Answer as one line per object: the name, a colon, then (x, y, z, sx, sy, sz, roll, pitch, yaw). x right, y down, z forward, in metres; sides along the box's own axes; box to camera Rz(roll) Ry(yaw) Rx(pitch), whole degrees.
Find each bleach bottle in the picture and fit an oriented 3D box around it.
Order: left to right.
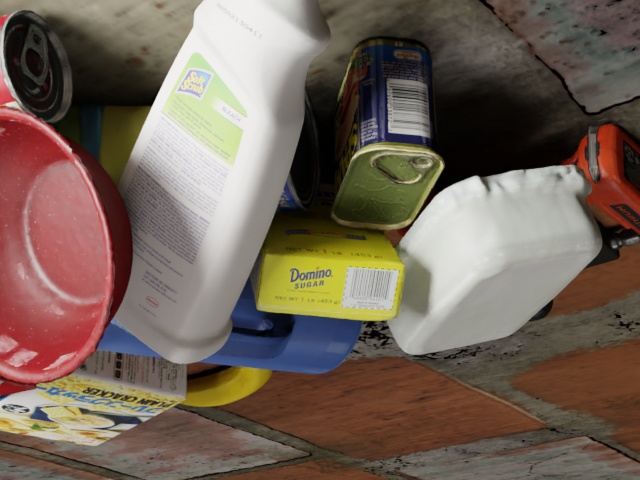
bleach bottle: (-0.055, -0.053, 0.624, 0.068, 0.103, 0.251, -27, 150, -59)

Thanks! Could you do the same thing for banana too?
banana: (-0.101, 0.150, 1.176, 0.069, 0.037, 0.198, 29, 143, -15)

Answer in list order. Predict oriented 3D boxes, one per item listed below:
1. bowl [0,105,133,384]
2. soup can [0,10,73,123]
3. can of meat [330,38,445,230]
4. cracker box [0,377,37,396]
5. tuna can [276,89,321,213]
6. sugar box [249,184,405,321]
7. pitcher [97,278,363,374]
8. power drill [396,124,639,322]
bowl: (-0.163, 0.000, 0.629, 0.162, 0.162, 0.055, -20, 179, 35)
soup can: (-0.212, -0.094, 0.648, 0.102, 0.068, 0.068, -10, 152, 21)
can of meat: (0.041, -0.067, 0.684, 0.057, 0.084, 0.102, 5, 153, -9)
cracker box: (-0.398, 0.096, 1.014, 0.164, 0.072, 0.213, -15, 151, 41)
tuna can: (-0.026, -0.060, 0.695, 0.034, 0.086, 0.086, -5, 153, 15)
sugar box: (-0.005, 0.001, 0.745, 0.093, 0.176, 0.048, 6, 110, -11)
pitcher: (-0.081, 0.043, 0.844, 0.242, 0.149, 0.145, 15, 150, -34)
power drill: (0.177, -0.005, 0.818, 0.188, 0.057, 0.184, -25, 136, 38)
